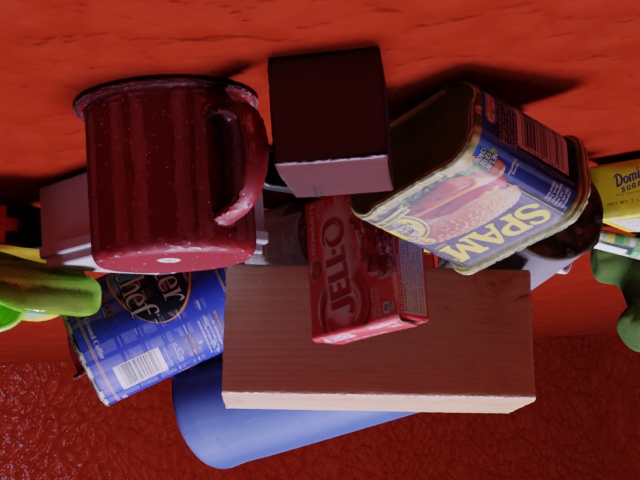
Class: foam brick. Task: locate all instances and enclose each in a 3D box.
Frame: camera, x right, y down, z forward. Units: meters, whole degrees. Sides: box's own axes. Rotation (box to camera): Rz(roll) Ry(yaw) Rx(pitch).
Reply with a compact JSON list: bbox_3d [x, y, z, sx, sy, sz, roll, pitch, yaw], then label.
[{"bbox_3d":[0.007,-0.054,0.511,0.053,0.051,0.078,-4,171,5],"label":"foam brick"}]

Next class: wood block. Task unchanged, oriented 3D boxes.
[{"bbox_3d":[0.037,0.071,0.746,0.206,0.091,0.090,1,165,-2],"label":"wood block"}]

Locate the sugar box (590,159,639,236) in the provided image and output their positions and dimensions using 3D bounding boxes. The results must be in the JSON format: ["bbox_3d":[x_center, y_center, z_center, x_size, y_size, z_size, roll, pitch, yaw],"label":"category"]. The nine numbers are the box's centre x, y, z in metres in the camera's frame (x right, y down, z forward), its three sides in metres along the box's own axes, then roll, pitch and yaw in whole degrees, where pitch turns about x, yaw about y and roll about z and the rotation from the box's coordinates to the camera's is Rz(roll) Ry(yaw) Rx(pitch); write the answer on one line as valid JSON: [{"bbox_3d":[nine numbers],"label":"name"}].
[{"bbox_3d":[0.271,-0.033,0.807,0.093,0.048,0.176,-8,174,26],"label":"sugar box"}]

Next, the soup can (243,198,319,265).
[{"bbox_3d":[-0.005,0.001,0.806,0.068,0.068,0.102,2,169,-39],"label":"soup can"}]

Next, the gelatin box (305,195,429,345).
[{"bbox_3d":[0.026,0.013,0.632,0.030,0.089,0.073,12,158,-41],"label":"gelatin box"}]

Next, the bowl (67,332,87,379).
[{"bbox_3d":[-0.186,0.062,1.020,0.162,0.055,0.162,-37,-174,4],"label":"bowl"}]

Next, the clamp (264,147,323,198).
[{"bbox_3d":[0.069,-0.037,0.700,0.165,0.036,0.209,-7,167,22],"label":"clamp"}]

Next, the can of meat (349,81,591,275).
[{"bbox_3d":[0.077,-0.033,0.570,0.083,0.057,0.102,24,144,-31],"label":"can of meat"}]

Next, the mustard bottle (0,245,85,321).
[{"bbox_3d":[-0.262,0.041,0.964,0.096,0.058,0.192,-11,172,-6],"label":"mustard bottle"}]

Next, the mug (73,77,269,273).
[{"bbox_3d":[-0.066,-0.030,0.524,0.117,0.081,0.093,-13,168,43],"label":"mug"}]

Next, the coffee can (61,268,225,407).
[{"bbox_3d":[-0.134,0.063,0.893,0.140,0.103,0.103,-25,174,-8],"label":"coffee can"}]

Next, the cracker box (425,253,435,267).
[{"bbox_3d":[-0.004,0.046,1.084,0.213,0.072,0.164,-4,171,-8],"label":"cracker box"}]

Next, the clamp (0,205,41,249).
[{"bbox_3d":[-0.155,-0.004,0.788,0.120,0.039,0.171,-9,172,33],"label":"clamp"}]

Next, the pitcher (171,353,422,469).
[{"bbox_3d":[-0.016,0.123,0.995,0.243,0.145,0.149,-19,176,29],"label":"pitcher"}]
